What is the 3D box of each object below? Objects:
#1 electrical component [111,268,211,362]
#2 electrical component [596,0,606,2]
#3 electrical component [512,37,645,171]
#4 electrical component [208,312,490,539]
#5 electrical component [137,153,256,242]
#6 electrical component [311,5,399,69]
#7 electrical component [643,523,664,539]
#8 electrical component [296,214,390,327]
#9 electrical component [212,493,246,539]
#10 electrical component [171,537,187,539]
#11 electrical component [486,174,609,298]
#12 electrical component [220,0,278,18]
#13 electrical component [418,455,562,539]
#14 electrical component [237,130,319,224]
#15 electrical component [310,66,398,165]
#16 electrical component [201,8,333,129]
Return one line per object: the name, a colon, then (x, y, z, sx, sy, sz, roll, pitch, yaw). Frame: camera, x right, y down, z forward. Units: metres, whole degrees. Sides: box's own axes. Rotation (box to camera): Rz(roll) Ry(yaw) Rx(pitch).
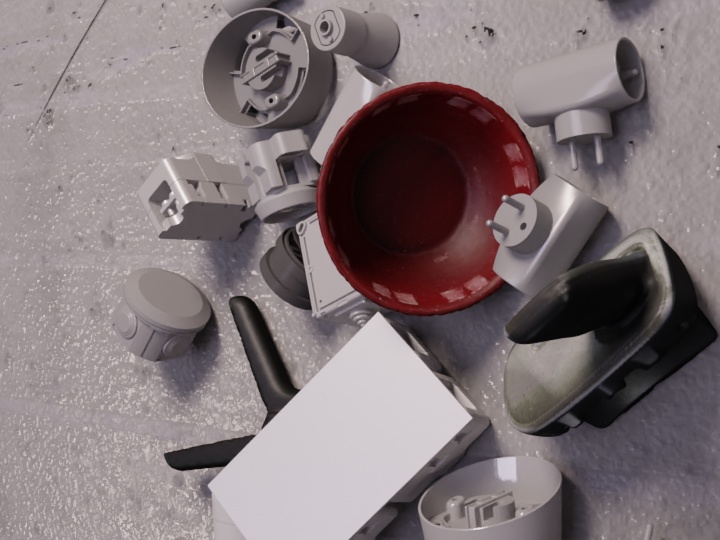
electrical component: (-0.178, 0.039, 0.959, 0.080, 0.080, 0.051, 49, 123, 28)
electrical component: (0.172, -0.207, 0.701, 0.062, 0.043, 0.043, -29, 72, 34)
electrical component: (0.148, -0.107, 0.718, 0.077, 0.044, 0.079, -10, 83, 38)
electrical component: (-0.007, 0.137, 0.800, 0.186, 0.060, 0.105, -46, 65, 9)
electrical component: (-0.138, -0.062, 0.920, 0.050, 0.089, 0.055, -44, 63, 30)
electrical component: (-0.006, -0.182, 0.831, 0.044, 0.065, 0.044, 0, 90, 39)
electrical component: (0.179, 0.198, 0.677, 0.047, 0.083, 0.075, -7, 47, 39)
electrical component: (0.000, 0.000, 0.818, 0.062, 0.061, 0.096, -29, 61, 35)
electrical component: (-0.098, 0.211, 0.908, 0.055, 0.055, 0.047, 5, 97, 39)
electrical component: (-0.159, 0.300, 0.954, 0.113, 0.057, 0.078, 31, 108, 35)
electrical component: (0.115, -0.027, 0.715, 0.077, 0.079, 0.043, -58, 39, 11)
electrical component: (-0.082, -0.241, 0.909, 0.065, 0.044, 0.044, -21, 76, 32)
electrical component: (0.090, 0.169, 0.731, 0.099, 0.099, 0.064, -4, 93, 39)
electrical component: (-0.063, -0.073, 0.878, 0.078, 0.058, 0.057, -32, 73, 60)
electrical component: (0.009, -0.105, 0.831, 0.079, 0.044, 0.077, 43, 115, 31)
electrical component: (-0.074, -0.163, 0.886, 0.099, 0.064, 0.099, -1, 89, 39)
